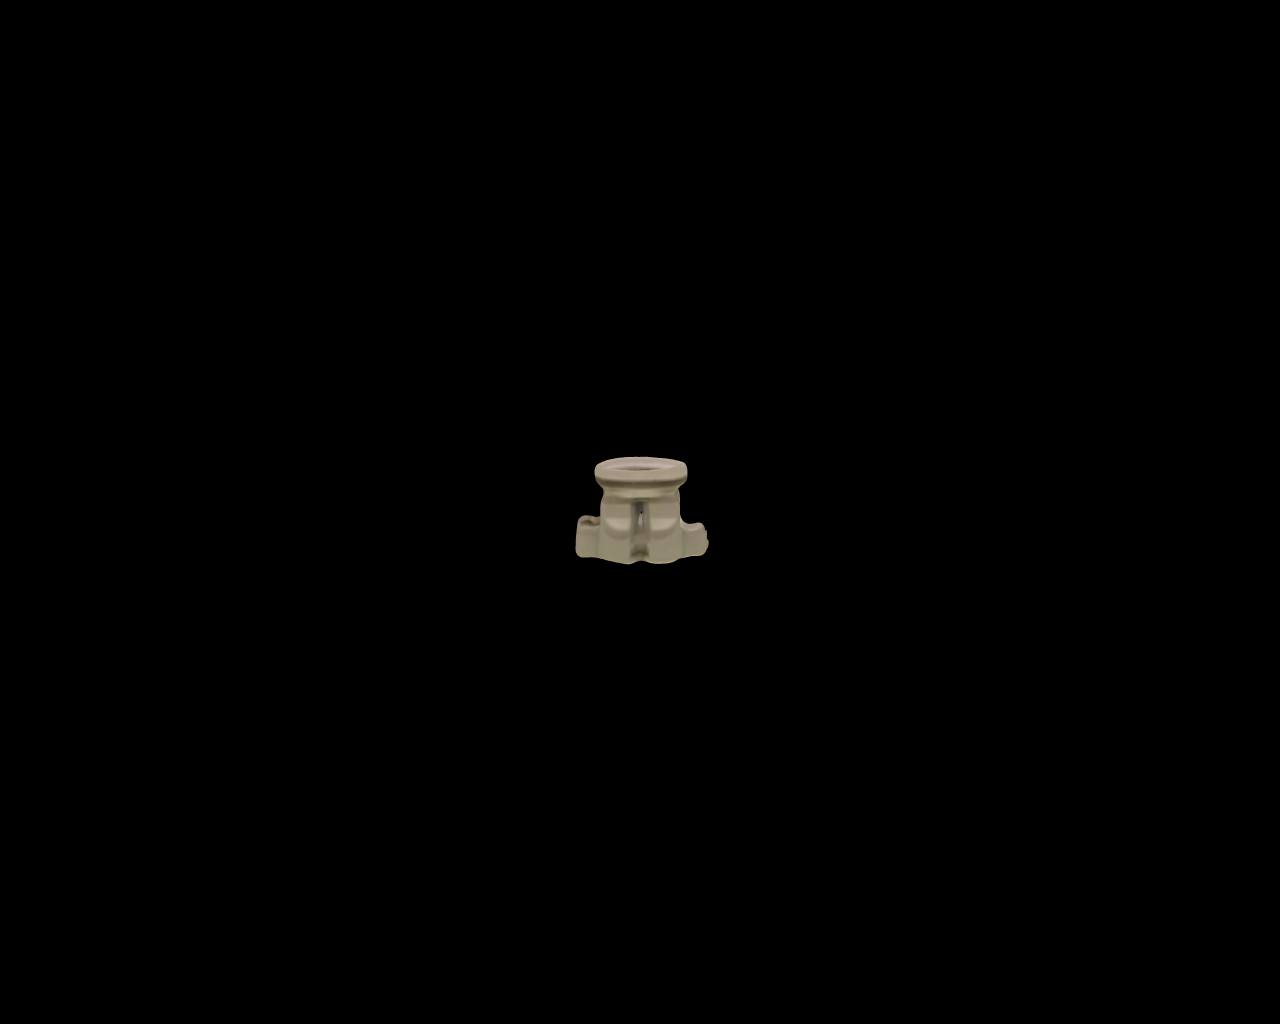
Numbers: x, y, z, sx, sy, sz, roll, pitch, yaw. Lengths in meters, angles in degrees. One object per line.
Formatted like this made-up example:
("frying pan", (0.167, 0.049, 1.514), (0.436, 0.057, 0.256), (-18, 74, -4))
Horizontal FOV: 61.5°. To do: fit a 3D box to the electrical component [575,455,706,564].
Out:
("electrical component", (0.001, -0.003, 0.650), (0.078, 0.057, 0.058), (0, 12, 2))
